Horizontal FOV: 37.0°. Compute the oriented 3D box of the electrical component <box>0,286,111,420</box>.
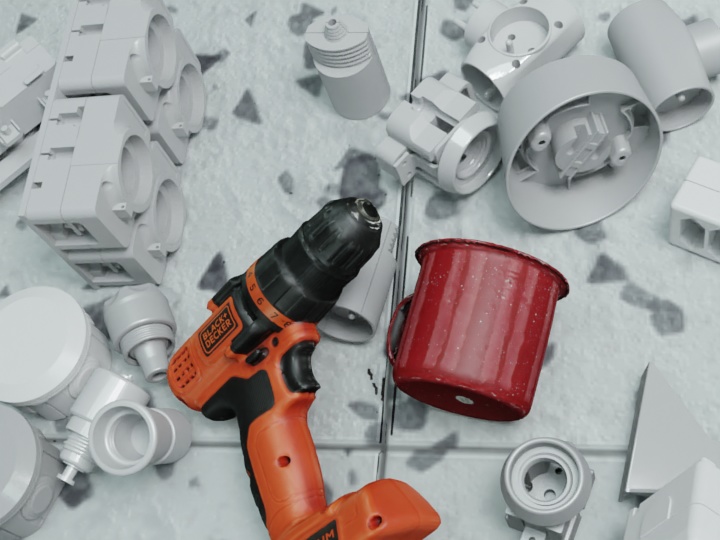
[{"bbox_3d":[-0.208,0.056,0.705,0.080,0.051,0.080,-6,62,12],"label":"electrical component"}]

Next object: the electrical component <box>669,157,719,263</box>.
[{"bbox_3d":[0.231,-0.045,0.641,0.066,0.047,0.076,25,72,25],"label":"electrical component"}]

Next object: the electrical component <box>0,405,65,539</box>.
[{"bbox_3d":[-0.230,0.128,0.673,0.080,0.051,0.080,-6,62,12],"label":"electrical component"}]

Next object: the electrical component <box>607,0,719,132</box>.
[{"bbox_3d":[0.211,-0.139,0.696,0.079,0.043,0.077,-19,60,5],"label":"electrical component"}]

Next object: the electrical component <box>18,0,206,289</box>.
[{"bbox_3d":[-0.161,-0.094,0.737,0.060,0.105,0.186,-2,63,14],"label":"electrical component"}]

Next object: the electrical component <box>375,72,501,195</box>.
[{"bbox_3d":[0.057,-0.085,0.702,0.057,0.058,0.078,36,77,30],"label":"electrical component"}]

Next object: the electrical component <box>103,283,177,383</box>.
[{"bbox_3d":[-0.139,0.043,0.697,0.043,0.043,0.062,-26,61,1],"label":"electrical component"}]

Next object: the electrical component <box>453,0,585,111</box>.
[{"bbox_3d":[0.098,-0.159,0.736,0.077,0.044,0.079,-43,61,-9],"label":"electrical component"}]

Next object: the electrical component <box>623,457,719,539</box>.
[{"bbox_3d":[0.181,0.151,0.522,0.096,0.061,0.061,34,41,-3],"label":"electrical component"}]

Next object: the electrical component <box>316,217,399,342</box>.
[{"bbox_3d":[0.000,0.000,0.680,0.043,0.043,0.081,7,58,18],"label":"electrical component"}]

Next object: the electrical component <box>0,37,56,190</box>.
[{"bbox_3d":[-0.268,-0.111,0.799,0.121,0.063,0.079,-41,61,-8],"label":"electrical component"}]

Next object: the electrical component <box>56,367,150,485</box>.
[{"bbox_3d":[-0.165,0.098,0.677,0.040,0.040,0.078,20,70,23],"label":"electrical component"}]

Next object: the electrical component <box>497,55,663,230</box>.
[{"bbox_3d":[0.133,-0.080,0.658,0.099,0.099,0.064,-15,55,7],"label":"electrical component"}]

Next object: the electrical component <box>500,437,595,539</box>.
[{"bbox_3d":[0.102,0.119,0.586,0.048,0.055,0.066,17,69,22],"label":"electrical component"}]

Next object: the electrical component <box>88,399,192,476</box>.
[{"bbox_3d":[-0.129,0.101,0.652,0.044,0.065,0.044,-2,82,15],"label":"electrical component"}]

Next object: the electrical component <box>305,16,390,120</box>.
[{"bbox_3d":[-0.009,-0.143,0.736,0.043,0.081,0.043,-6,62,12],"label":"electrical component"}]
